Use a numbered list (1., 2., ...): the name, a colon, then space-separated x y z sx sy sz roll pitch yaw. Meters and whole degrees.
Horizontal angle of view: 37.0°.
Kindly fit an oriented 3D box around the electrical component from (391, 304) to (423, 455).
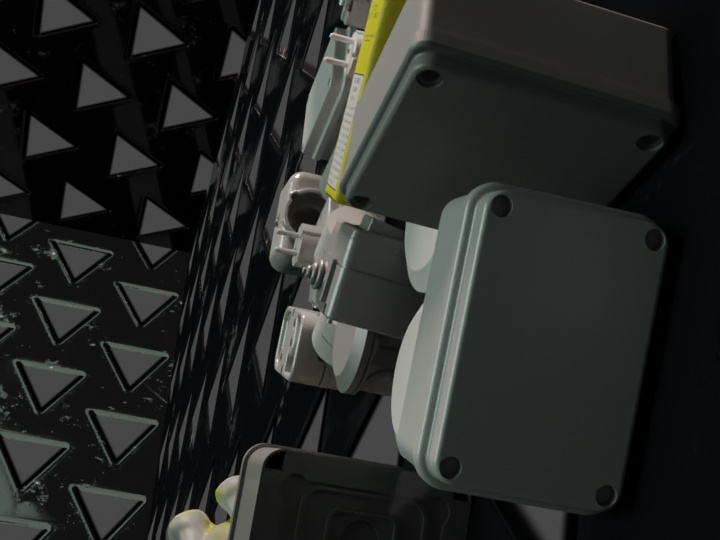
1. electrical component: 0.048 0.054 0.518 0.080 0.051 0.080 -168 90 -78

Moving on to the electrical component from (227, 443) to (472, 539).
1. electrical component: -0.008 0.135 0.550 0.057 0.113 0.078 155 126 -72

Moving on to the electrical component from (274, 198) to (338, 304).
1. electrical component: -0.035 -0.018 0.910 0.047 0.076 0.083 118 160 -52

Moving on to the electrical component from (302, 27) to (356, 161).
1. electrical component: -0.011 -0.156 0.978 0.113 0.057 0.078 120 159 -55

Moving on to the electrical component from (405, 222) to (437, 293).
1. electrical component: 0.057 -0.024 0.544 0.080 0.051 0.080 -168 90 -74

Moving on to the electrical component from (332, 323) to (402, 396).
1. electrical component: 0.015 0.042 0.683 0.080 0.051 0.080 -168 90 -78

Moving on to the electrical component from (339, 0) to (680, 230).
1. electrical component: 0.058 -0.063 0.451 0.108 0.109 0.056 122 159 -58

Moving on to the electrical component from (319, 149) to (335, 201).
1. electrical component: -0.003 -0.091 0.914 0.081 0.043 0.043 121 157 -57

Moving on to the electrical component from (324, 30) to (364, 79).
1. electrical component: 0.010 -0.166 0.847 0.047 0.076 0.083 -116 40 -71

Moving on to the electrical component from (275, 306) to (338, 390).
1. electrical component: -0.028 0.062 0.840 0.095 0.059 0.053 -174 96 -78

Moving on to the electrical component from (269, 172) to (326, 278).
1. electrical component: -0.054 -0.046 1.079 0.059 0.054 0.095 139 141 -71

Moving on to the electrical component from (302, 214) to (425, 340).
1. electrical component: 0.016 0.004 0.606 0.062 0.096 0.061 -145 71 -77

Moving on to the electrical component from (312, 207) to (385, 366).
1. electrical component: 0.000 0.000 0.788 0.138 0.052 0.073 -91 18 -46

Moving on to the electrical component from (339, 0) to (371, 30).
1. electrical component: 0.027 -0.256 0.887 0.078 0.063 0.121 -108 32 -68

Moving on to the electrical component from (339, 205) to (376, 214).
1. electrical component: 0.005 -0.073 0.858 0.043 0.043 0.081 -105 29 -65

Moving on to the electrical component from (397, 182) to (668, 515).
1. electrical component: 0.064 0.029 0.408 0.057 0.078 0.113 177 105 -81
